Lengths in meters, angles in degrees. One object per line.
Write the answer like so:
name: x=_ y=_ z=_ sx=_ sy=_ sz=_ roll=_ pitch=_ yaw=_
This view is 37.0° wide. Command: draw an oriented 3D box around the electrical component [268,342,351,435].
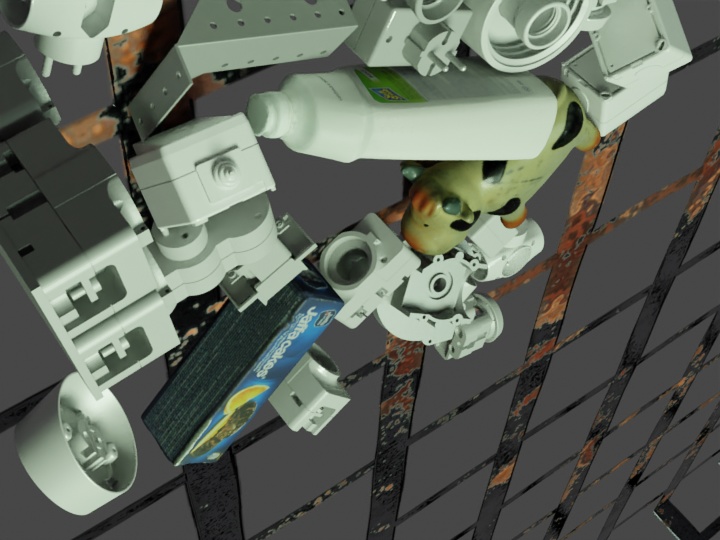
electrical component: x=-0.056 y=0.096 z=0.979 sx=0.055 sy=0.089 sz=0.050 roll=-47 pitch=151 yaw=9

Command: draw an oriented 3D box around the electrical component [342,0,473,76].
electrical component: x=0.044 y=-0.162 z=0.758 sx=0.083 sy=0.075 sz=0.047 roll=-11 pitch=140 yaw=-43

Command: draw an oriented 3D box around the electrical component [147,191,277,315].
electrical component: x=-0.127 y=-0.021 z=0.770 sx=0.138 sy=0.052 sz=0.073 roll=-33 pitch=150 yaw=-14

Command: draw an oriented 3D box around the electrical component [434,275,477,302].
electrical component: x=0.069 y=0.028 z=1.085 sx=0.077 sy=0.044 sz=0.079 roll=-50 pitch=150 yaw=16

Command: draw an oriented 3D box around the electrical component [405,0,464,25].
electrical component: x=0.035 y=-0.198 z=0.708 sx=0.044 sy=0.065 sz=0.044 roll=-30 pitch=150 yaw=-20

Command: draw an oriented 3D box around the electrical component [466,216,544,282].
electrical component: x=0.150 y=-0.034 z=1.098 sx=0.077 sy=0.044 sz=0.079 roll=-26 pitch=148 yaw=-27

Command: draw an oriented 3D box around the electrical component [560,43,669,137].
electrical component: x=0.238 y=-0.177 z=0.990 sx=0.096 sy=0.061 sz=0.061 roll=-35 pitch=151 yaw=-12

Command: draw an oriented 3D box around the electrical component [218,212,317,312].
electrical component: x=-0.081 y=-0.012 z=0.850 sx=0.081 sy=0.042 sz=0.063 roll=-42 pitch=148 yaw=-2

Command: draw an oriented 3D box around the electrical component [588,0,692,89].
electrical component: x=0.233 y=-0.210 z=0.912 sx=0.062 sy=0.096 sz=0.061 roll=-24 pitch=164 yaw=35

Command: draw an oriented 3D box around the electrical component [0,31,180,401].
electrical component: x=-0.167 y=-0.039 z=0.555 sx=0.060 sy=0.186 sz=0.105 roll=-32 pitch=150 yaw=-16

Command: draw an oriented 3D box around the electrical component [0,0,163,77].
electrical component: x=-0.155 y=-0.138 z=0.582 sx=0.077 sy=0.043 sz=0.079 roll=-14 pitch=142 yaw=-41

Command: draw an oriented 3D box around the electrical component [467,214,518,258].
electrical component: x=0.129 y=-0.061 z=1.033 sx=0.077 sy=0.047 sz=0.066 roll=-45 pitch=152 yaw=5

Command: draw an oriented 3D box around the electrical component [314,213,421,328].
electrical component: x=0.000 y=0.000 z=0.956 sx=0.089 sy=0.050 sz=0.056 roll=-44 pitch=152 yaw=4

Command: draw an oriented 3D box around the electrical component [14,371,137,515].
electrical component: x=-0.218 y=0.137 z=0.836 sx=0.064 sy=0.099 sz=0.099 roll=-37 pitch=152 yaw=6

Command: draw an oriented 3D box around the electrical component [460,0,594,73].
electrical component: x=0.125 y=-0.198 z=0.804 sx=0.108 sy=0.060 sz=0.108 roll=-21 pitch=143 yaw=-16

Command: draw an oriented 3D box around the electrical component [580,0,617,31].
electrical component: x=0.185 y=-0.228 z=0.871 sx=0.066 sy=0.048 sz=0.055 roll=-21 pitch=138 yaw=-33

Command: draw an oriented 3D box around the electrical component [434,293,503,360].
electrical component: x=0.118 y=0.058 z=1.175 sx=0.057 sy=0.058 sz=0.078 roll=-20 pitch=145 yaw=-29

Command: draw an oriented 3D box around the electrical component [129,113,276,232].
electrical component: x=-0.102 y=-0.066 z=0.693 sx=0.062 sy=0.061 sz=0.096 roll=-27 pitch=-169 yaw=-24
